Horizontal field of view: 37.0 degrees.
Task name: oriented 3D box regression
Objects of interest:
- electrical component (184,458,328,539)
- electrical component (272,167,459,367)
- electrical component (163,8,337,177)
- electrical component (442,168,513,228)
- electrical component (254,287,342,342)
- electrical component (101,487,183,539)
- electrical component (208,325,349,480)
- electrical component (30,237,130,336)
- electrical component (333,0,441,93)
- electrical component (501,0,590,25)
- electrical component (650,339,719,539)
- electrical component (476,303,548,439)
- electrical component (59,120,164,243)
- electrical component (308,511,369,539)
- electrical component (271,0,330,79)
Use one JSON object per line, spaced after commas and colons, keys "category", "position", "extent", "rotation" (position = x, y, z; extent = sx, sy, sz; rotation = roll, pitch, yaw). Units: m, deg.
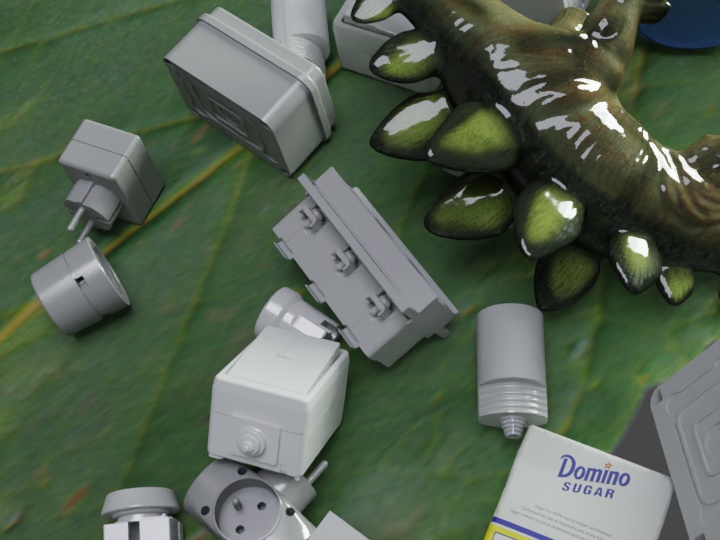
{"category": "electrical component", "position": [-0.054, 0.141, 0.661], "extent": [0.077, 0.044, 0.079], "rotation": [35, 68, 22]}
{"category": "electrical component", "position": [0.000, 0.000, 0.713], "extent": [0.063, 0.079, 0.121], "rotation": [-42, 63, 8]}
{"category": "electrical component", "position": [-0.079, -0.131, 0.790], "extent": [0.113, 0.078, 0.057], "rotation": [35, 75, 22]}
{"category": "electrical component", "position": [0.083, -0.079, 0.752], "extent": [0.079, 0.043, 0.077], "rotation": [22, 66, -5]}
{"category": "electrical component", "position": [-0.041, 0.039, 0.716], "extent": [0.046, 0.040, 0.040], "rotation": [31, 70, 15]}
{"category": "electrical component", "position": [-0.134, 0.164, 0.659], "extent": [0.066, 0.048, 0.055], "rotation": [-8, 69, 4]}
{"category": "electrical component", "position": [-0.051, 0.080, 0.657], "extent": [0.062, 0.061, 0.096], "rotation": [13, 21, 14]}
{"category": "electrical component", "position": [-0.194, 0.013, 0.743], "extent": [0.047, 0.055, 0.055], "rotation": [-31, 63, -5]}
{"category": "electrical component", "position": [0.035, -0.180, 0.809], "extent": [0.096, 0.061, 0.061], "rotation": [21, 67, 18]}
{"category": "electrical component", "position": [0.092, -0.233, 0.798], "extent": [0.150, 0.089, 0.061], "rotation": [16, 65, 28]}
{"category": "electrical component", "position": [0.221, 0.103, 0.606], "extent": [0.057, 0.078, 0.113], "rotation": [21, 41, -24]}
{"category": "electrical component", "position": [0.096, 0.067, 0.680], "extent": [0.043, 0.043, 0.081], "rotation": [-1, 62, 7]}
{"category": "electrical component", "position": [-0.186, -0.054, 0.770], "extent": [0.047, 0.065, 0.076], "rotation": [18, 66, 17]}
{"category": "electrical component", "position": [-0.026, 0.239, 0.567], "extent": [0.105, 0.060, 0.186], "rotation": [25, 71, 47]}
{"category": "electrical component", "position": [-0.045, -0.175, 0.827], "extent": [0.043, 0.043, 0.081], "rotation": [-8, 62, 4]}
